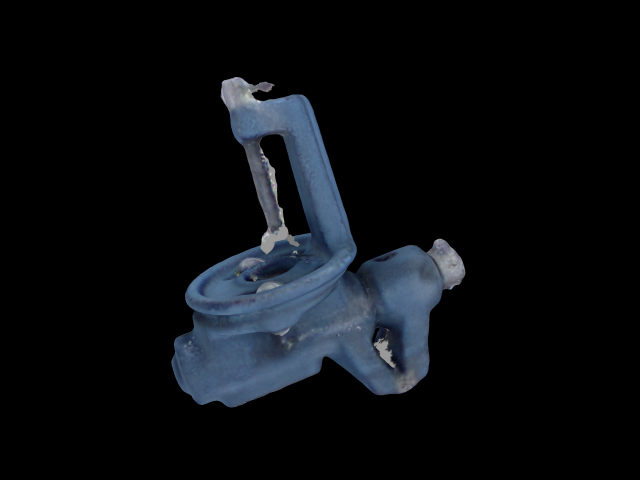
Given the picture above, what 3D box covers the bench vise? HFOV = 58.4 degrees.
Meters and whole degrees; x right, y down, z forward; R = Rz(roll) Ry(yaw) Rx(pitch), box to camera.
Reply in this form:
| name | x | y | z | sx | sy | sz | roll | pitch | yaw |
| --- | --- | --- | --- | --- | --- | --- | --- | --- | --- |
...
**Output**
| name | x | y | z | sx | sy | sz | roll | pitch | yaw |
| --- | --- | --- | --- | --- | --- | --- | --- | --- | --- |
| bench vise | -0.003 | 0.000 | 0.410 | 0.208 | 0.220 | 0.121 | -7 | 13 | -33 |
